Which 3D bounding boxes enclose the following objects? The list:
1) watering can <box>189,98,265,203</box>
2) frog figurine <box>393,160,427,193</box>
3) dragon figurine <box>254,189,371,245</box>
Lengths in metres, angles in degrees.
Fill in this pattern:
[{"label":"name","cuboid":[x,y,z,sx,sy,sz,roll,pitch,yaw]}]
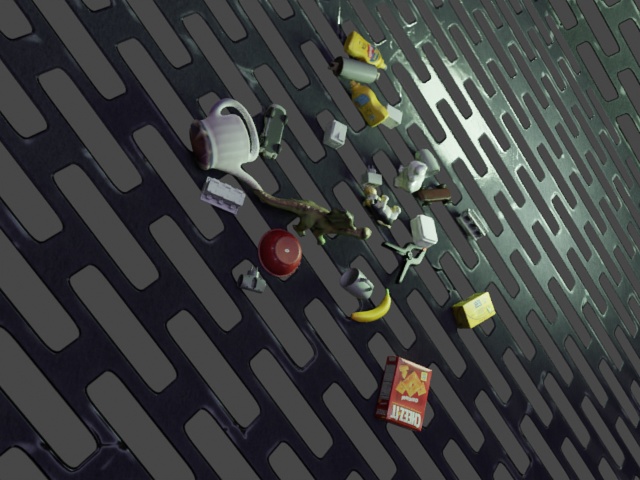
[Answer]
[{"label":"watering can","cuboid":[-0.283,-0.268,1.613,0.226,0.103,0.346,-17,96,-35]},{"label":"frog figurine","cuboid":[0.371,-0.254,1.998,0.121,0.158,0.140,50,57,-15]},{"label":"dragon figurine","cuboid":[0.005,-0.083,1.655,0.406,0.241,0.124,26,67,-36]}]
